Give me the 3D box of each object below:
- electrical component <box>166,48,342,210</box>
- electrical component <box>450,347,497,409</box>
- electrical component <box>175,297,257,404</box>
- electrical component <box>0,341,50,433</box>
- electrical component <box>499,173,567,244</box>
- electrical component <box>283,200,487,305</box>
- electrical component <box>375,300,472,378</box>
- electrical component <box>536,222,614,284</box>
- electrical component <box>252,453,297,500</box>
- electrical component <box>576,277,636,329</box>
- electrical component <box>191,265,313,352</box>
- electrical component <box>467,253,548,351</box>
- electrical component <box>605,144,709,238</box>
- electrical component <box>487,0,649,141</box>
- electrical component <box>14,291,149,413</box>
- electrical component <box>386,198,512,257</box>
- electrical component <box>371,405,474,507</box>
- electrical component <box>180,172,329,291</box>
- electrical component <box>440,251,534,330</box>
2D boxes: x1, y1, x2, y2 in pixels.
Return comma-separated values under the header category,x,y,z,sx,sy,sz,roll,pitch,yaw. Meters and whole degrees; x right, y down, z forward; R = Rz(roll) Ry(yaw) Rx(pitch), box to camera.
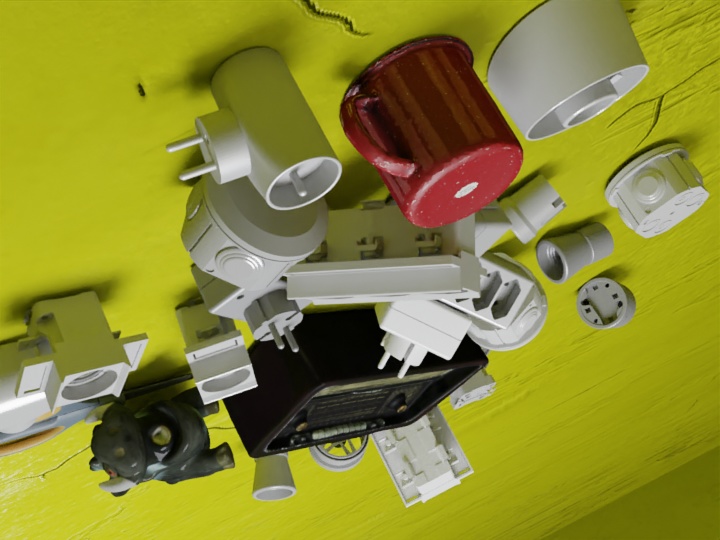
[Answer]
category,x,y,z,sx,sy,sz,roll,pitch,yaw
electrical component,-0.061,-0.069,0.566,0.079,0.077,0.044,-21,155,-15
electrical component,0.106,0.107,1.118,0.081,0.063,0.042,-19,156,-21
electrical component,-0.106,0.056,0.785,0.042,0.063,0.081,-19,156,-9
electrical component,-0.238,0.086,0.730,0.077,0.043,0.079,-18,155,-22
electrical component,0.138,-0.050,0.868,0.046,0.040,0.040,-39,155,10
electrical component,0.016,-0.012,0.721,0.121,0.063,0.079,-3,172,22
electrical component,0.042,0.052,0.878,0.066,0.047,0.076,26,103,-12
electrical component,0.202,-0.019,0.998,0.065,0.044,0.044,-23,156,-23
electrical component,-0.089,0.194,1.081,0.044,0.065,0.044,-6,152,-3
electrical component,0.269,0.037,1.167,0.055,0.055,0.047,-38,158,22
electrical component,-0.064,0.024,0.751,0.047,0.075,0.083,-36,155,18
electrical component,0.124,0.028,0.961,0.080,0.080,0.051,-31,151,6
electrical component,0.261,-0.069,0.945,0.080,0.051,0.080,-23,156,-11
electrical component,0.136,-0.130,0.701,0.099,0.064,0.099,-26,170,-5
electrical component,-0.183,0.050,0.691,0.081,0.063,0.042,-12,153,-32
electrical component,0.057,-0.036,0.779,0.061,0.061,0.096,-2,146,-45
electrical component,0.054,0.172,1.122,0.079,0.121,0.063,-28,154,-1
electrical component,-0.063,-0.032,0.637,0.080,0.080,0.051,-7,154,-40
electrical component,0.087,0.001,0.882,0.083,0.075,0.047,24,103,-16
